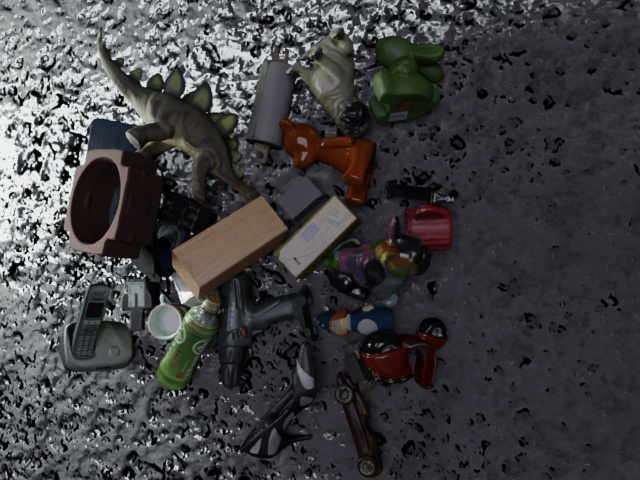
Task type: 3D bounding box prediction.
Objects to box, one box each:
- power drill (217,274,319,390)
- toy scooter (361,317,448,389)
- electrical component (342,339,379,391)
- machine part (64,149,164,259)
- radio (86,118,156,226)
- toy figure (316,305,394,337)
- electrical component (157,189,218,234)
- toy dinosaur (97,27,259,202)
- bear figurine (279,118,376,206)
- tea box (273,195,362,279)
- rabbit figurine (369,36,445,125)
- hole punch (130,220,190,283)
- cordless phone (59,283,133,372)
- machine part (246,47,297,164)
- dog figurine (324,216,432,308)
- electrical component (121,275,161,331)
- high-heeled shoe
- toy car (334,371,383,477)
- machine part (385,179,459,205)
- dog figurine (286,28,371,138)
[{"bbox_3d":[-0.110,0.178,1.084,0.207,0.086,0.232,-9,82,17],"label":"power drill"},{"bbox_3d":[0.165,0.230,1.015,0.184,0.075,0.135,-11,100,-22],"label":"toy scooter"},{"bbox_3d":[0.081,0.243,1.037,0.045,0.078,0.102,-26,79,22],"label":"electrical component"},{"bbox_3d":[-0.395,-0.068,1.032,0.202,0.087,0.201,7,85,37],"label":"machine part"},{"bbox_3d":[-0.435,-0.138,1.161,0.131,0.073,0.229,8,89,9],"label":"radio"},{"bbox_3d":[0.067,0.159,1.058,0.155,0.058,0.064,-4,84,9],"label":"toy figure"},{"bbox_3d":[-0.282,-0.059,1.097,0.115,0.134,0.058,28,95,53],"label":"electrical component"},{"bbox_3d":[-0.297,-0.238,1.098,0.471,0.105,0.198,39,69,-10],"label":"toy dinosaur"},{"bbox_3d":[0.007,-0.159,1.052,0.196,0.120,0.132,12,67,8],"label":"bear figurine"},{"bbox_3d":[-0.002,-0.003,1.062,0.169,0.098,0.068,-45,81,3],"label":"tea box"},{"bbox_3d":[0.165,-0.335,1.051,0.159,0.121,0.170,-11,69,5],"label":"rabbit figurine"},{"bbox_3d":[-0.337,0.012,1.118,0.142,0.092,0.115,28,119,35],"label":"hole punch"},{"bbox_3d":[-0.441,0.172,1.095,0.089,0.146,0.184,28,102,38],"label":"cordless phone"},{"bbox_3d":[-0.099,-0.276,1.109,0.079,0.079,0.243,10,87,10],"label":"machine part"},{"bbox_3d":[0.100,0.033,0.976,0.192,0.219,0.108,15,67,9],"label":"dog figurine"},{"bbox_3d":[-0.379,0.131,1.143,0.075,0.047,0.119,-8,85,9],"label":"electrical component"},{"bbox_3d":[-0.083,0.311,1.047,0.145,0.086,0.248,-1,104,-8],"label":"high-heeled shoe"},{"bbox_3d":[0.076,0.349,1.029,0.053,0.089,0.202,-18,82,10],"label":"toy car"},{"bbox_3d":[0.197,-0.092,1.051,0.139,0.084,0.039,9,113,19],"label":"machine part"},{"bbox_3d":[0.049,-0.316,1.092,0.190,0.121,0.172,48,63,-21],"label":"dog figurine"}]
